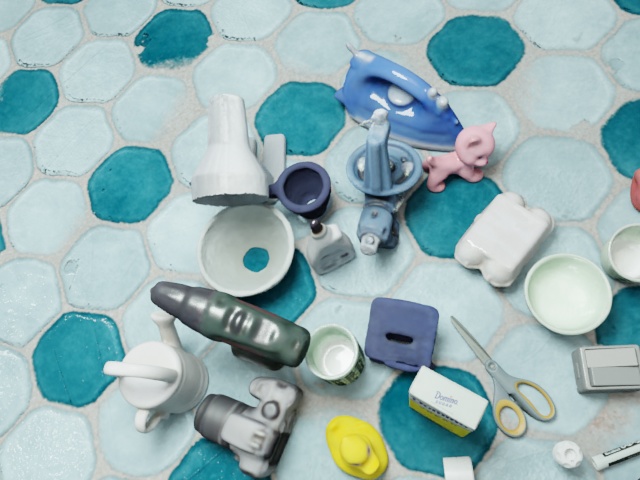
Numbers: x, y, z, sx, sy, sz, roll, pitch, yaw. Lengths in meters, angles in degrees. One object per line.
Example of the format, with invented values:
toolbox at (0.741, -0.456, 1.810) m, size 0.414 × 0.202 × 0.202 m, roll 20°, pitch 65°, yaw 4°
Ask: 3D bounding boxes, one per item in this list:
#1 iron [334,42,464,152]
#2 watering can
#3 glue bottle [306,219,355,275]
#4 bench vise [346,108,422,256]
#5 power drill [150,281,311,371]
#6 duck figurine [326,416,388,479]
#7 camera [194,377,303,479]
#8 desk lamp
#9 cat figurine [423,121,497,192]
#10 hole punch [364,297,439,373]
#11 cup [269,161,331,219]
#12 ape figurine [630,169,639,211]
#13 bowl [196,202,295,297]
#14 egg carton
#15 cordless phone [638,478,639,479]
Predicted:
iron at (0.147, -0.247, 0.977) m, size 0.257 × 0.142 × 0.119 m, roll 31°, pitch 78°, yaw 19°
watering can at (-0.250, 0.196, 0.861) m, size 0.101 × 0.194 × 0.173 m, roll -15°, pitch 68°, yaw 5°
glue bottle at (0.008, 0.003, 0.894) m, size 0.078 × 0.173 × 0.037 m, roll -26°, pitch 67°, yaw 1°
bench vise at (0.103, -0.088, 0.885) m, size 0.121 × 0.220 × 0.207 m, roll -9°, pitch 69°, yaw 7°
power drill at (-0.116, 0.133, 0.851) m, size 0.229 × 0.209 × 0.076 m, roll 16°, pitch 74°, yaw 16°
duck figurine at (0.049, 0.299, 0.827) m, size 0.104 × 0.086 × 0.077 m, roll 41°, pitch 82°, yaw 21°
camera at (-0.114, 0.266, 0.861) m, size 0.136 × 0.101 × 0.143 m, roll 18°, pitch 74°, yaw 16°
desk lamp at (-0.132, -0.128, 0.946) m, size 0.117 × 0.214 × 0.203 m, roll -5°, pitch 69°, yaw 9°
cat figurine at (0.231, -0.142, 0.936) m, size 0.127 × 0.118 × 0.067 m, roll -17°, pitch 68°, yaw 4°
hole punch at (0.125, 0.145, 0.866) m, size 0.108 × 0.091 × 0.101 m, roll 9°, pitch 72°, yaw 14°
cup at (-0.033, -0.072, 0.972) m, size 0.117 × 0.095 × 0.091 m, roll -5°, pitch 69°, yaw 9°
ape figurine at (0.519, -0.085, 0.876) m, size 0.076 × 0.092 × 0.077 m, roll -39°, pitch 68°, yaw -5°
bowl at (-0.116, 0.023, 0.964) m, size 0.167 × 0.075 × 0.167 m, roll -3°, pitch 70°, yaw 9°
egg carton at (0.288, -0.003, 0.901) m, size 0.107 × 0.069 × 0.150 m, roll 36°, pitch 80°, yaw 20°
cordless phone at (0.452, 0.350, 0.680) m, size 0.147 × 0.185 × 0.094 m, roll 36°, pitch 80°, yaw 20°
